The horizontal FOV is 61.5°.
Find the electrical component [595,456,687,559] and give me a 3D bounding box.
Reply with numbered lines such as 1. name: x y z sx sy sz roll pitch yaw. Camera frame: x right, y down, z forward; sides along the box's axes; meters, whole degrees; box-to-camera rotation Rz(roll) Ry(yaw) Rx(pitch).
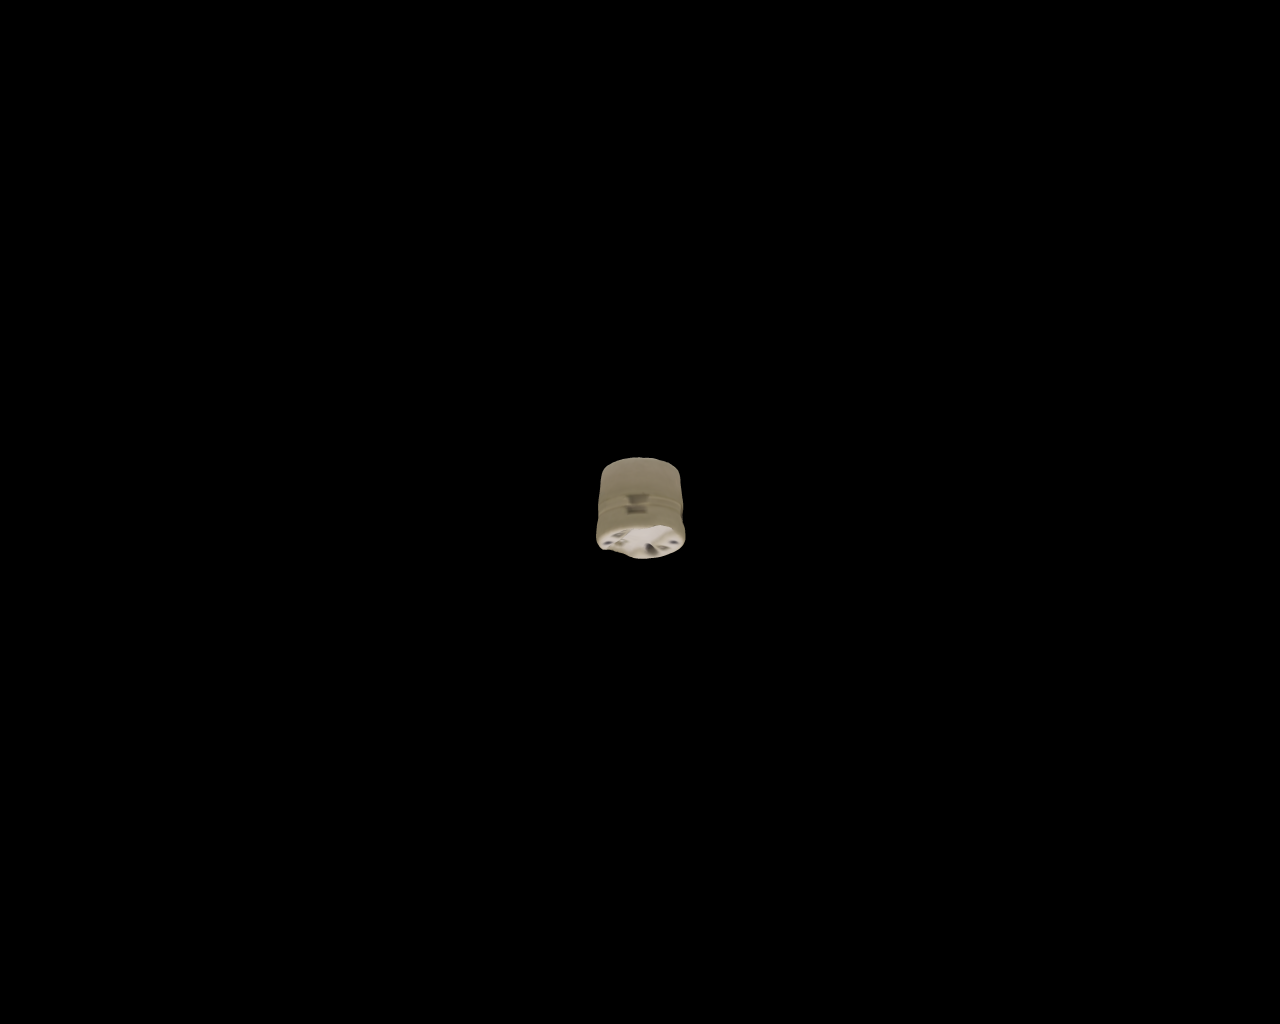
1. electrical component: 0.001 -0.003 0.650 0.055 0.047 0.055 0 -22 0
